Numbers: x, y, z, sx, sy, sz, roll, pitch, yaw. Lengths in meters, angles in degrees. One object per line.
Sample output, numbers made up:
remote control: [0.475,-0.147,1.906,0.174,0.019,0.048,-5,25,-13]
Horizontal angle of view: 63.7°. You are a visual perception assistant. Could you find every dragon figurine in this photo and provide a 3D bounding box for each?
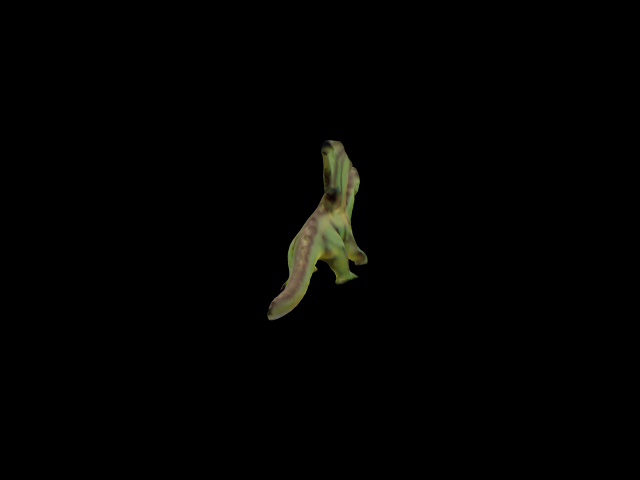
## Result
dragon figurine: [0.003,-0.043,0.850,0.122,0.241,0.414,3,12,15]
